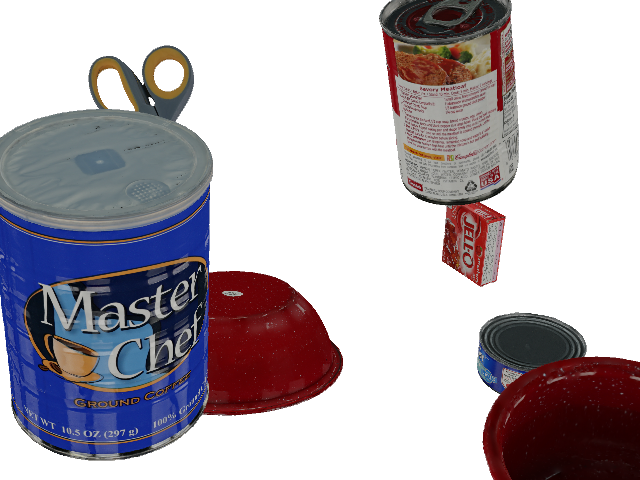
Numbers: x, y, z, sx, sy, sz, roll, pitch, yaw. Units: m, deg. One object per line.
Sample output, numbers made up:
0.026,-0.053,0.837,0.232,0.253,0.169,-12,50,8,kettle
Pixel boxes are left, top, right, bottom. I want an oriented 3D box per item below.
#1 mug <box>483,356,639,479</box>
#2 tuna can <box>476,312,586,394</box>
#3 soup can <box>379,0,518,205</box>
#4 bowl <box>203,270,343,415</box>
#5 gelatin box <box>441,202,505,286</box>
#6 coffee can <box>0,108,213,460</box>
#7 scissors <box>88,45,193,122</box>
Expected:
0.114,0.104,0.381,0.117,0.081,0.093,5,37,8,mug
0.171,0.095,0.869,0.086,0.034,0.086,1,28,-1,tuna can
0.072,-0.079,0.579,0.068,0.102,0.068,-7,36,5,soup can
-0.063,0.062,0.755,0.162,0.055,0.162,1,19,0,bowl
0.179,-0.001,1.260,0.030,0.089,0.073,-15,32,-30,gelatin box
-0.105,0.021,0.522,0.103,0.140,0.103,3,33,-2,coffee can
-0.118,-0.086,0.880,0.096,0.202,0.016,-34,-20,-13,scissors
